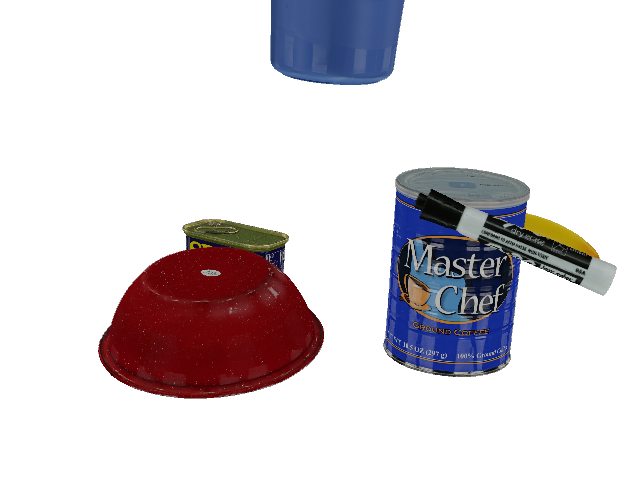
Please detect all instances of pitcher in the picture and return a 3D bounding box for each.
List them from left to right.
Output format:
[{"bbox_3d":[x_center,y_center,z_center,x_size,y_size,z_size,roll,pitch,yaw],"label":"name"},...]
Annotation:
[{"bbox_3d":[0.024,-0.255,0.882,0.145,0.243,0.149,8,19,10],"label":"pitcher"}]

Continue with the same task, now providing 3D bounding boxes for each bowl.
[{"bbox_3d":[-0.078,0.047,0.757,0.162,0.055,0.162,-1,23,0],"label":"bowl"}]

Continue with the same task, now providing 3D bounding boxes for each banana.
[{"bbox_3d":[0.191,-0.006,1.103,0.198,0.037,0.069,10,36,19],"label":"banana"}]

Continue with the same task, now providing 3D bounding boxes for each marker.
[{"bbox_3d":[0.112,0.000,0.621,0.121,0.020,0.020,23,3,8],"label":"marker"}]

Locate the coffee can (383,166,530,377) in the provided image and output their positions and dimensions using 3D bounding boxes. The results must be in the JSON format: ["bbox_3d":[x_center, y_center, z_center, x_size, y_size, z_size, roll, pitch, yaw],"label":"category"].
[{"bbox_3d":[0.105,0.022,0.838,0.103,0.140,0.103,3,17,-1],"label":"coffee can"}]

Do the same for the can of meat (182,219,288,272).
[{"bbox_3d":[-0.083,0.031,1.016,0.102,0.084,0.057,13,18,30],"label":"can of meat"}]
